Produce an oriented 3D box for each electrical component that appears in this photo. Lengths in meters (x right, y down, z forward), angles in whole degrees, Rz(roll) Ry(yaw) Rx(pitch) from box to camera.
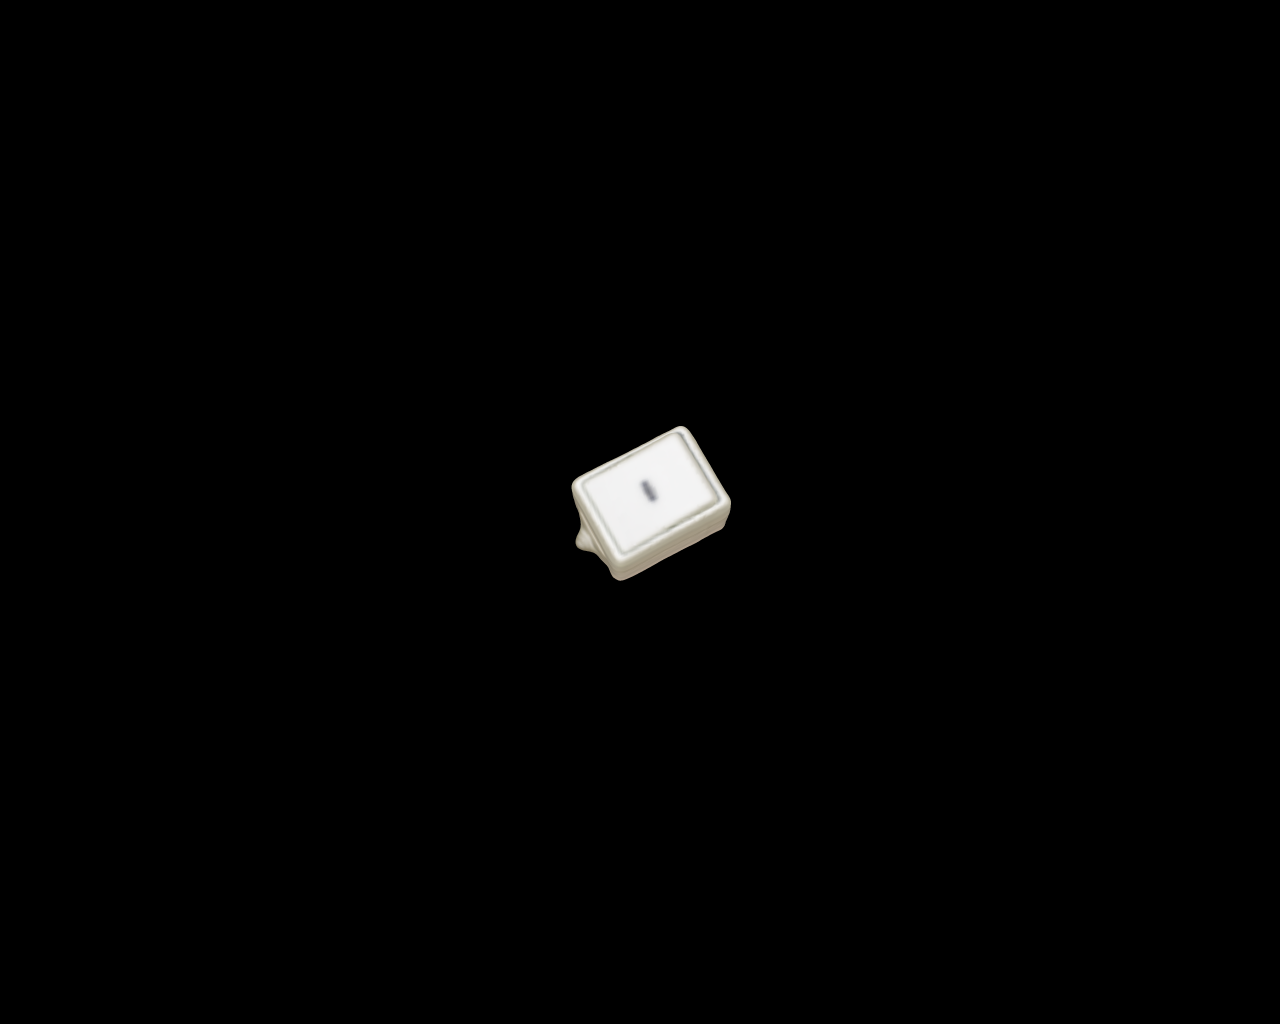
[{"bbox_3d":[0.001,-0.003,0.650,0.096,0.062,0.061,-27,-14,-7],"label":"electrical component"}]
